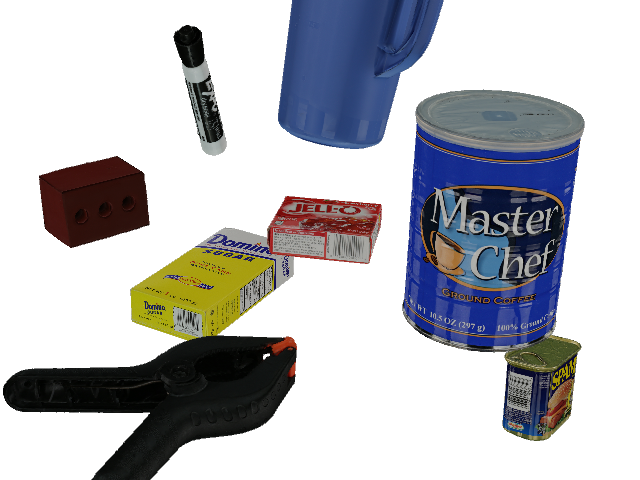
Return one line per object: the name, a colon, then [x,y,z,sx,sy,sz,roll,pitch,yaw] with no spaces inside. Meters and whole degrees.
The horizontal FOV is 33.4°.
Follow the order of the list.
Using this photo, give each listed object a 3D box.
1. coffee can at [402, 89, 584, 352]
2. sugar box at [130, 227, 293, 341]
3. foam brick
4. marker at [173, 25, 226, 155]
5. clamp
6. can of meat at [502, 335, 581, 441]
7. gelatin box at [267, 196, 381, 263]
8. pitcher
coffee can: [0.108,-0.015,0.682,0.103,0.140,0.103,1,25,-1]
sugar box: [-0.109,0.043,1.119,0.093,0.048,0.176,15,31,24]
foam brick: [-0.197,-0.035,0.926,0.078,0.053,0.051,-19,31,-30]
marker: [-0.083,-0.104,0.744,0.020,0.020,0.121,0,-34,5]
clamp: [-0.081,0.096,0.602,0.171,0.039,0.120,-12,38,-25]
can of meat: [0.234,0.156,1.136,0.058,0.084,0.101,12,18,32]
gelatin box: [0.004,-0.011,0.923,0.089,0.030,0.073,6,24,9]
pitcher: [0.038,-0.213,1.021,0.145,0.243,0.149,11,18,0]
